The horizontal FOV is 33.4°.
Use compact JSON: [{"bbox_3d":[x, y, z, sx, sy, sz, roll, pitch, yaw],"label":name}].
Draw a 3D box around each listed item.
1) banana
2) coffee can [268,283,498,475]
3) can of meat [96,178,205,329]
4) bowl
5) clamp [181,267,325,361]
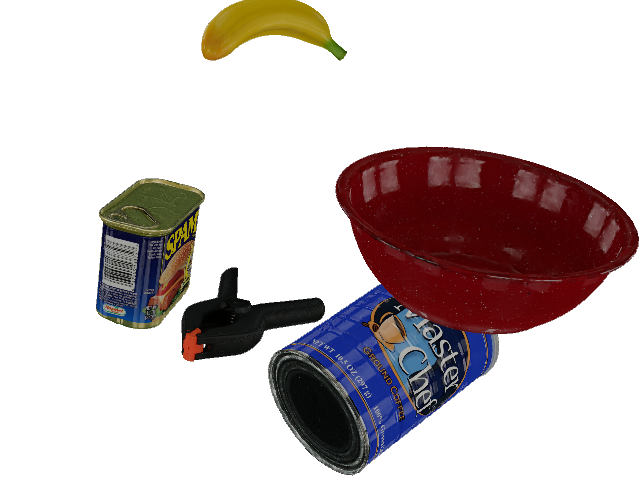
[{"bbox_3d":[-0.051,-0.208,1.042,0.197,0.070,0.037,-12,-33,-46],"label":"banana"},{"bbox_3d":[0.047,0.090,0.785,0.140,0.103,0.103,-31,17,-31],"label":"coffee can"},{"bbox_3d":[-0.132,0.009,0.820,0.057,0.084,0.102,14,23,9],"label":"can of meat"},{"bbox_3d":[0.085,0.004,0.579,0.162,0.055,0.162,6,26,-3],"label":"bowl"},{"bbox_3d":[-0.089,0.071,1.056,0.120,0.039,0.171,17,21,34],"label":"clamp"}]
